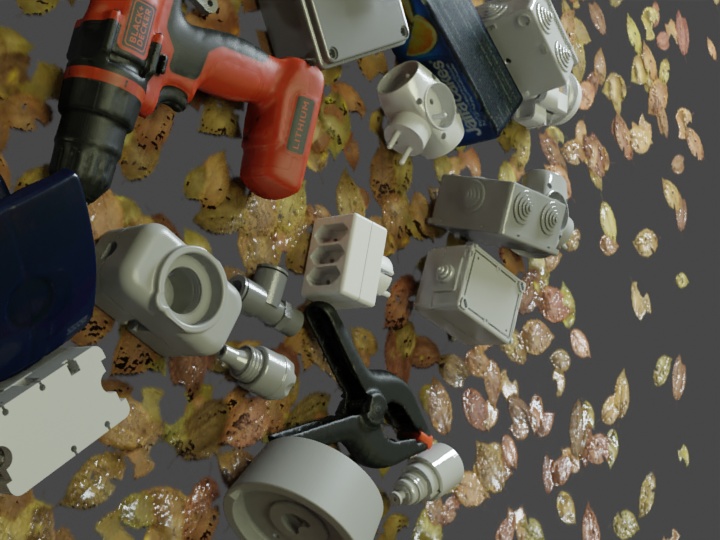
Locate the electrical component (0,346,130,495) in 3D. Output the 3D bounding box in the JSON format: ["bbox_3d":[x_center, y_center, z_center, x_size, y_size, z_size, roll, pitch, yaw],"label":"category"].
[{"bbox_3d":[-0.193,0.087,0.636,0.089,0.056,0.050,-38,113,-42],"label":"electrical component"}]

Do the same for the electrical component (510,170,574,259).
[{"bbox_3d":[0.185,-0.047,1.061,0.079,0.044,0.077,34,62,-40],"label":"electrical component"}]

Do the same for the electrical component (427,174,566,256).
[{"bbox_3d":[0.123,-0.050,0.958,0.100,0.100,0.048,16,87,-45],"label":"electrical component"}]

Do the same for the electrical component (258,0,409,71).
[{"bbox_3d":[-0.025,-0.217,0.848,0.109,0.056,0.108,-28,106,-44],"label":"electrical component"}]

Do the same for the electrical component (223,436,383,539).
[{"bbox_3d":[-0.035,0.165,0.762,0.108,0.108,0.060,58,43,-25],"label":"electrical component"}]

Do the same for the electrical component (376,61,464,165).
[{"bbox_3d":[0.046,-0.125,0.921,0.077,0.044,0.079,50,53,-31],"label":"electrical component"}]

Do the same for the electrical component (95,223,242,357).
[{"bbox_3d":[-0.128,0.014,0.711,0.095,0.059,0.053,45,56,-34],"label":"electrical component"}]

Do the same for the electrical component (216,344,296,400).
[{"bbox_3d":[-0.077,0.070,0.777,0.061,0.035,0.035,32,63,-37],"label":"electrical component"}]

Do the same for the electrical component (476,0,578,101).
[{"bbox_3d":[0.141,-0.203,0.994,0.099,0.100,0.048,57,36,-26],"label":"electrical component"}]

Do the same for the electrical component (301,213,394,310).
[{"bbox_3d":[0.000,0.000,0.857,0.077,0.047,0.065,25,68,-42],"label":"electrical component"}]

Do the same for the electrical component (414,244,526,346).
[{"bbox_3d":[0.090,0.020,0.940,0.096,0.061,0.061,35,62,-39],"label":"electrical component"}]

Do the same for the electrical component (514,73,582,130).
[{"bbox_3d":[0.182,-0.175,1.063,0.057,0.058,0.078,16,74,-42],"label":"electrical component"}]

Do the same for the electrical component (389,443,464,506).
[{"bbox_3d":[0.053,0.175,0.900,0.078,0.040,0.040,-23,103,-45],"label":"electrical component"}]
